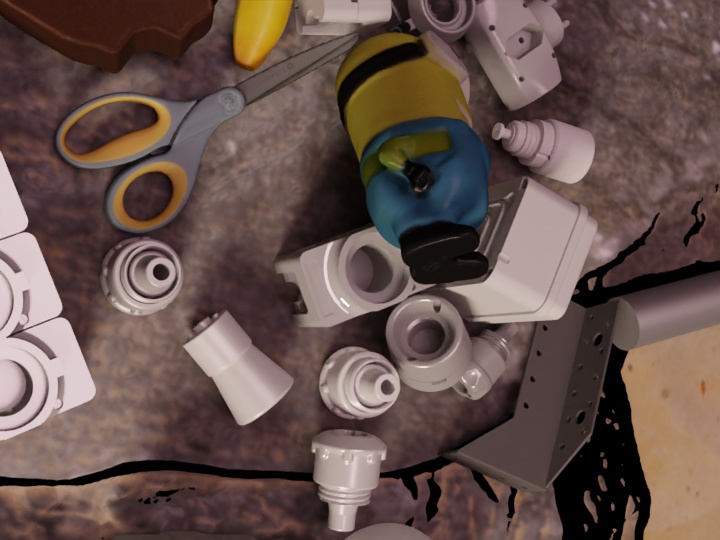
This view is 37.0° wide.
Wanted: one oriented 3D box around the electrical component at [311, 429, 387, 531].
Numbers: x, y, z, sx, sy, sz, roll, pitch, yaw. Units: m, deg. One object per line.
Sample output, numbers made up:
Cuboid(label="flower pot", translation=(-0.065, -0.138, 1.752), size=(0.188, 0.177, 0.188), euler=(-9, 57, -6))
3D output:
Cuboid(label="electrical component", translation=(-0.009, 0.135, 0.691), size=(0.048, 0.048, 0.062), euler=(5, 91, -24))

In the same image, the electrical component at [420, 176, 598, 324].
Cuboid(label="electrical component", translation=(0.095, -0.009, 0.707), size=(0.057, 0.113, 0.078), euler=(28, 76, -18))

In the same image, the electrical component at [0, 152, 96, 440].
Cuboid(label="electrical component", translation=(-0.218, 0.018, 0.592), size=(0.089, 0.062, 0.150), euler=(-23, 97, -24))

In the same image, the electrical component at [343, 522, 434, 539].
Cuboid(label="electrical component", translation=(0.028, 0.222, 0.693), size=(0.108, 0.060, 0.108), euler=(1, 87, -24))

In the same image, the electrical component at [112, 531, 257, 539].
Cuboid(label="electrical component", translation=(-0.104, 0.235, 0.632), size=(0.089, 0.062, 0.150), euler=(6, 85, -24))

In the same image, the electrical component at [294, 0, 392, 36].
Cuboid(label="electrical component", translation=(-0.010, -0.203, 0.704), size=(0.056, 0.050, 0.089), euler=(-4, 89, -24))

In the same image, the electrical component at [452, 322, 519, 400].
Cuboid(label="electrical component", translation=(0.087, 0.058, 0.743), size=(0.061, 0.035, 0.035), euler=(-46, 105, -21))

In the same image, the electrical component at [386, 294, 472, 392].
Cuboid(label="electrical component", translation=(0.044, 0.047, 0.704), size=(0.055, 0.047, 0.055), euler=(-3, 68, 8))

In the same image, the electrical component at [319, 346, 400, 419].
Cuboid(label="electrical component", translation=(0.005, 0.073, 0.689), size=(0.048, 0.062, 0.048), euler=(1, 87, -23))

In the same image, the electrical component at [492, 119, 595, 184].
Cuboid(label="electrical component", translation=(0.130, -0.088, 0.767), size=(0.078, 0.040, 0.040), euler=(14, 82, -23))

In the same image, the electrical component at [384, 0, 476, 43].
Cuboid(label="electrical component", translation=(0.047, -0.173, 0.725), size=(0.048, 0.055, 0.066), euler=(-35, 101, -22))

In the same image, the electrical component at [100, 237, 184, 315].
Cuboid(label="electrical component", translation=(-0.125, 0.003, 0.635), size=(0.048, 0.062, 0.048), euler=(1, 87, -24))

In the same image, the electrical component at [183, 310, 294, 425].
Cuboid(label="electrical component", translation=(-0.078, 0.058, 0.666), size=(0.044, 0.044, 0.065), euler=(-42, 99, -20))

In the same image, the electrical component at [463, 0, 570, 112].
Cuboid(label="electrical component", translation=(0.117, -0.166, 0.764), size=(0.079, 0.043, 0.077), euler=(-37, 102, -22))

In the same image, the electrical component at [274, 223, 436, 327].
Cuboid(label="electrical component", translation=(0.000, 0.000, 0.695), size=(0.089, 0.056, 0.050), euler=(-21, 96, -24))
